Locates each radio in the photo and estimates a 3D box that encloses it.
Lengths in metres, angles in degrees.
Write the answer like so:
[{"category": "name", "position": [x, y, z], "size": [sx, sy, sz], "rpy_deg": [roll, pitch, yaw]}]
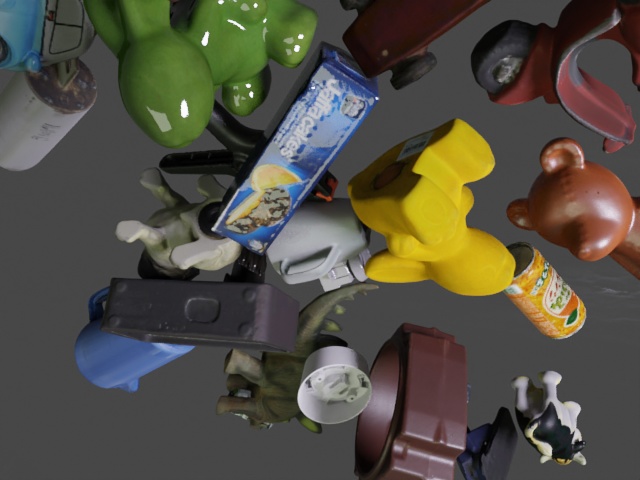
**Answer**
[{"category": "radio", "position": [-0.151, 0.098, 0.691], "size": [0.230, 0.073, 0.131], "rpy_deg": [0, 163, 12]}]

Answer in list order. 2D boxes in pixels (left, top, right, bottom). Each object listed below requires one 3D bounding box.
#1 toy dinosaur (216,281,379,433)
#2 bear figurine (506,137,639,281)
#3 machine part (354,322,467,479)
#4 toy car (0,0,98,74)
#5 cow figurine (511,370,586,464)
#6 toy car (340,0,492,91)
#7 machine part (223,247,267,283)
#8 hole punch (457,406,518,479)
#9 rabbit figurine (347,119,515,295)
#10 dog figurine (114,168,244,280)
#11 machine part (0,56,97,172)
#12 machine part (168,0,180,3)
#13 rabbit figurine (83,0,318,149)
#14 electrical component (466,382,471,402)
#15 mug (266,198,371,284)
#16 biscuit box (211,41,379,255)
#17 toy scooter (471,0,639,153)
[{"category": "toy dinosaur", "position": [-0.047, 0.199, 0.844], "size": [0.199, 0.105, 0.470], "rpy_deg": [17, 136, -3]}, {"category": "bear figurine", "position": [0.263, 0.002, 0.444], "size": [0.196, 0.132, 0.120], "rpy_deg": [17, 139, -1]}, {"category": "machine part", "position": [0.112, 0.226, 0.704], "size": [0.087, 0.201, 0.200], "rpy_deg": [15, 142, -5]}, {"category": "toy car", "position": [-0.249, -0.219, 0.482], "size": [0.103, 0.109, 0.161], "rpy_deg": [15, 134, -27]}, {"category": "cow figurine", "position": [0.317, 0.260, 0.728], "size": [0.068, 0.098, 0.167], "rpy_deg": [-19, 125, 32]}, {"category": "toy car", "position": [0.098, -0.184, 0.372], "size": [0.202, 0.053, 0.089], "rpy_deg": [-28, 104, 45]}, {"category": "machine part", "position": [-0.102, 0.058, 0.758], "size": [0.084, 0.039, 0.138], "rpy_deg": [27, 144, 9]}, {"category": "hole punch", "position": [0.240, 0.319, 0.825], "size": [0.092, 0.116, 0.142], "rpy_deg": [6, 138, 33]}, {"category": "rabbit figurine", "position": [0.109, -0.003, 0.519], "size": [0.173, 0.122, 0.162], "rpy_deg": [41, 143, -20]}, {"category": "dog figurine", "position": [-0.159, 0.011, 0.701], "size": [0.172, 0.121, 0.190], "rpy_deg": [23, 155, 9]}, {"category": "machine part", "position": [-0.324, -0.143, 0.611], "size": [0.243, 0.079, 0.079], "rpy_deg": [-20, 124, 40]}, {"category": "machine part", "position": [-0.119, -0.236, 0.334], "size": [0.179, 0.179, 0.056], "rpy_deg": [39, 142, -18]}, {"category": "rabbit figurine", "position": [-0.097, -0.152, 0.413], "size": [0.121, 0.170, 0.159], "rpy_deg": [-20, 125, 40]}, {"category": "electrical component", "position": [0.176, 0.241, 0.794], "size": [0.048, 0.075, 0.119], "rpy_deg": [22, 145, 2]}, {"category": "mug", "position": [-0.001, -0.002, 0.592], "size": [0.107, 0.110, 0.080], "rpy_deg": [-15, 123, 20]}, {"category": "biscuit box", "position": [-0.027, -0.079, 0.498], "size": [0.059, 0.063, 0.202], "rpy_deg": [29, 123, -16]}, {"category": "toy scooter", "position": [0.210, -0.125, 0.366], "size": [0.135, 0.075, 0.184], "rpy_deg": [41, 141, -20]}]
